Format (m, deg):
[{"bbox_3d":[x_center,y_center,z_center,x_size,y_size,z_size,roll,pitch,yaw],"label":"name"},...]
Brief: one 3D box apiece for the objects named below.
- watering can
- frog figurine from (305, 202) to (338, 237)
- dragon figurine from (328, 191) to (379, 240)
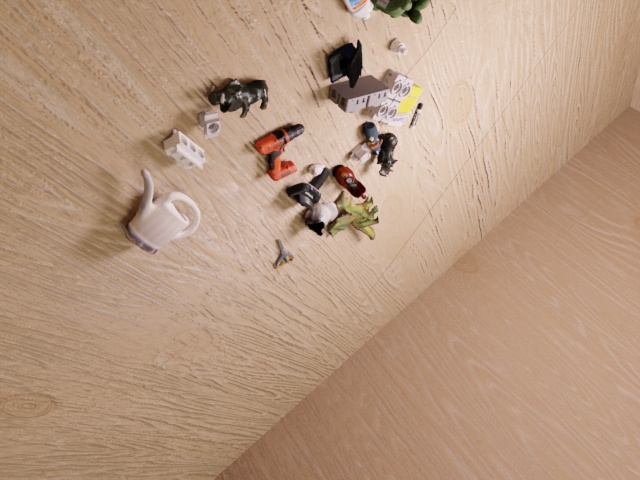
[{"bbox_3d":[-0.513,-0.077,1.594,0.225,0.105,0.342,-41,149,-1],"label":"watering can"},{"bbox_3d":[0.007,-0.109,2.166,0.134,0.123,0.163,71,34,-47],"label":"frog figurine"},{"bbox_3d":[0.148,-0.083,2.359,0.243,0.125,0.400,-17,142,-7],"label":"dragon figurine"}]
